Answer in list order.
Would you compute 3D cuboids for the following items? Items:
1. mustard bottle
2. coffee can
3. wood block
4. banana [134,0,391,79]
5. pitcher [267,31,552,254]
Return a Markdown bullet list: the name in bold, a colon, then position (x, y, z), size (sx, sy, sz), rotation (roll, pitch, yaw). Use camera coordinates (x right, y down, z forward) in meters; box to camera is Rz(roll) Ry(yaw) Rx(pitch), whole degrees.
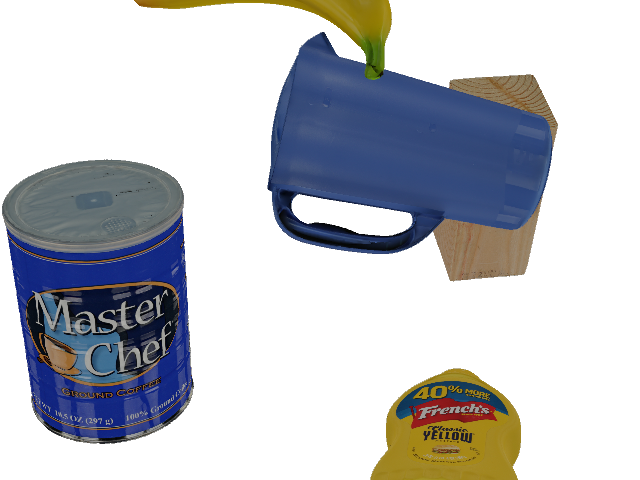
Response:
- **mustard bottle**: position (0.093, 0.142, 0.753), size (0.096, 0.058, 0.191), rotation (0, 20, 11)
- **coffee can**: position (-0.131, 0.036, 0.646), size (0.103, 0.140, 0.103), rotation (1, 30, -1)
- **wood block**: position (0.179, -0.063, 1.124), size (0.090, 0.206, 0.091), rotation (-5, 45, -7)
- **banana**: position (-0.029, -0.152, 0.648), size (0.198, 0.069, 0.037), rotation (22, -32, 32)
- **pitcher**: position (0.075, -0.075, 0.960), size (0.242, 0.149, 0.145), rotation (13, 37, -5)
